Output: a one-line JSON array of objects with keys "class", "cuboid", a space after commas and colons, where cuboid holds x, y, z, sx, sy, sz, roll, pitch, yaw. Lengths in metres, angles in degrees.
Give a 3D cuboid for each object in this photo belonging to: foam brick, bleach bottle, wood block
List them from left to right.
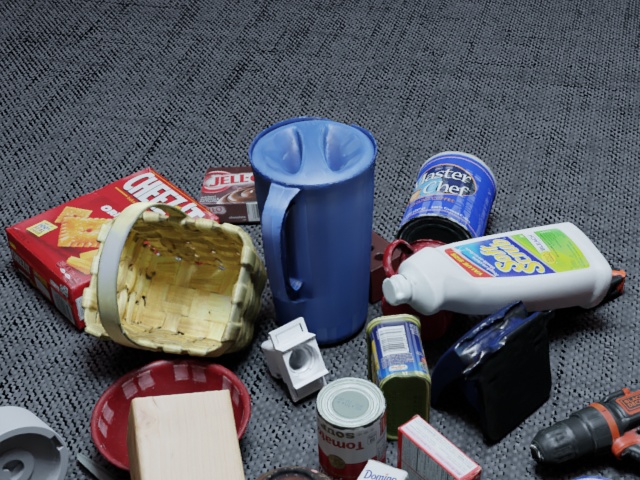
[{"class": "wood block", "cuboid": [-0.111, 0.246, 0.926, 0.090, 0.090, 0.206, -3, 55, -17]}, {"class": "foam brick", "cuboid": [0.058, 0.029, 1.284, 0.052, 0.051, 0.078, -27, 43, -27]}, {"class": "bleach bottle", "cuboid": [0.186, 0.042, 1.150, 0.250, 0.068, 0.103, -9, 47, -26]}]

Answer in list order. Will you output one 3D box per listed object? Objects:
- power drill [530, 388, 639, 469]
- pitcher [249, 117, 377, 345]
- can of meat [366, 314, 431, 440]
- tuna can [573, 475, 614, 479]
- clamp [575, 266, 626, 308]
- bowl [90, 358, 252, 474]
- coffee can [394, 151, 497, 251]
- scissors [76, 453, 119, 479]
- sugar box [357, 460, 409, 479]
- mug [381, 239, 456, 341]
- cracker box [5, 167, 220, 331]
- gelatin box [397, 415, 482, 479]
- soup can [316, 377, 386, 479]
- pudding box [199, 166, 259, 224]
[{"class": "power drill", "cuboid": [0.319, 0.219, 1.012, 0.184, 0.057, 0.188, -17, 40, -17]}, {"class": "pitcher", "cuboid": [-0.008, 0.001, 1.167, 0.149, 0.243, 0.145, -16, 39, -16]}, {"class": "can of meat", "cuboid": [0.081, 0.142, 1.095, 0.057, 0.102, 0.084, -5, 40, -2]}, {"class": "tuna can", "cuboid": [0.251, 0.252, 0.951, 0.086, 0.086, 0.033, 16, 40, 23]}, {"class": "clamp", "cuboid": [0.269, 0.042, 1.263, 0.171, 0.039, 0.120, -3, 43, -6]}, {"class": "bowl", "cuboid": [-0.148, 0.193, 1.081, 0.162, 0.055, 0.162, -2, 37, 1]}, {"class": "coffee can", "cuboid": [0.156, -0.029, 1.310, 0.103, 0.103, 0.140, 8, 39, 14]}, {"class": "scissors", "cuboid": [-0.179, 0.269, 1.018, 0.202, 0.016, 0.096, 16, 42, 23]}, {"class": "sugar box", "cuboid": [0.024, 0.285, 0.920, 0.048, 0.093, 0.176, 14, 40, 20]}, {"class": "mug", "cuboid": [0.112, 0.051, 1.206, 0.093, 0.117, 0.081, -21, 26, 42]}, {"class": "cracker box", "cuboid": [-0.253, 0.003, 1.325, 0.213, 0.072, 0.164, -28, 44, -30]}, {"class": "gelatin box", "cuboid": [0.112, 0.221, 1.012, 0.030, 0.073, 0.089, -28, 44, -29]}, {"class": "soup can", "cuboid": [0.031, 0.192, 1.033, 0.068, 0.102, 0.068, -2, 38, 1]}, {"class": "pudding box", "cuboid": [-0.101, -0.061, 1.423, 0.113, 0.039, 0.090, 0, 37, 4]}]
